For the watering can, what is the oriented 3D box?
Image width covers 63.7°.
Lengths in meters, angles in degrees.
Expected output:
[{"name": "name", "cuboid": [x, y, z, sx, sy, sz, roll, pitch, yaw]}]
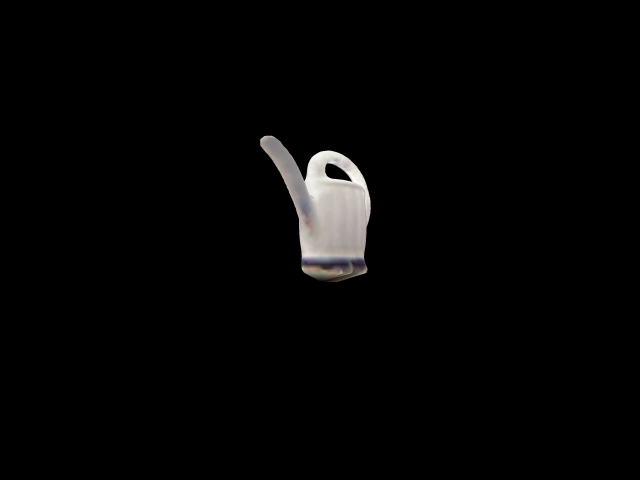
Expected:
[{"name": "watering can", "cuboid": [0.003, -0.043, 0.850, 0.104, 0.225, 0.347, -3, -6, 30]}]
